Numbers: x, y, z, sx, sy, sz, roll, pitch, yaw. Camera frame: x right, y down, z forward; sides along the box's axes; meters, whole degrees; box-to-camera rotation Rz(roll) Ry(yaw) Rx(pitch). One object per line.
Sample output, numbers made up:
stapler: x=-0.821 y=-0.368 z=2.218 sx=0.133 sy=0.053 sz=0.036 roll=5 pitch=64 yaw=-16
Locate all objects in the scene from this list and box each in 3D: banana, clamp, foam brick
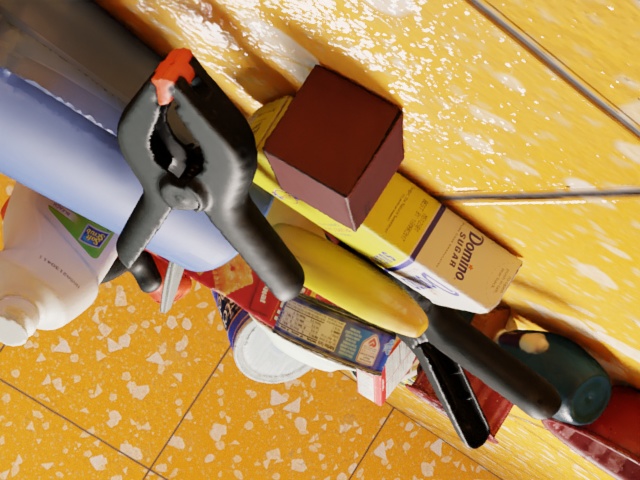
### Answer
banana: x=0.003 y=0.020 z=0.738 sx=0.069 sy=0.037 sz=0.198 roll=32 pitch=175 yaw=-28
clamp: x=-0.080 y=-0.032 z=0.605 sx=0.120 sy=0.039 sz=0.171 roll=1 pitch=133 yaw=17
clamp: x=0.081 y=0.060 z=0.762 sx=0.210 sy=0.036 sz=0.165 roll=53 pitch=160 yaw=2
foam brick: x=0.009 y=-0.045 z=0.549 sx=0.051 sy=0.053 sz=0.078 roll=32 pitch=171 yaw=11

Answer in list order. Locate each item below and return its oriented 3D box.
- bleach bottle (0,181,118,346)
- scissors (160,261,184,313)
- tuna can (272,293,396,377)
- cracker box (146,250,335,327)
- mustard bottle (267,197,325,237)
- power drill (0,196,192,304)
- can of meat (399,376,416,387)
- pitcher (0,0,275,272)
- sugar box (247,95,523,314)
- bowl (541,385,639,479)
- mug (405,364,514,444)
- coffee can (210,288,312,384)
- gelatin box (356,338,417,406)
bleach bottle: x=-0.186 y=-0.027 z=0.781 sx=0.102 sy=0.250 sz=0.068 roll=37 pitch=129 yaw=-18
scissors: x=-0.101 y=-0.005 z=0.927 sx=0.202 sy=0.096 sz=0.016 roll=93 pitch=156 yaw=-54
tuna can: x=0.011 y=0.066 z=0.767 sx=0.086 sy=0.034 sz=0.086 roll=22 pitch=179 yaw=0
cracker box: x=-0.055 y=0.027 z=1.032 sx=0.214 sy=0.072 sz=0.164 roll=29 pitch=-174 yaw=27
mustard bottle: x=-0.006 y=0.001 z=0.862 sx=0.191 sy=0.058 sz=0.096 roll=35 pitch=177 yaw=-9
power drill: x=-0.220 y=-0.017 z=1.052 sx=0.187 sy=0.057 sz=0.184 roll=-7 pitch=-114 yaw=-58
can of meat: x=0.096 y=0.134 z=1.259 sx=0.102 sy=0.057 sz=0.084 roll=34 pitch=170 yaw=-12
pitcher: x=-0.140 y=-0.074 z=0.698 sx=0.242 sy=0.145 sz=0.149 roll=34 pitch=-142 yaw=-34
sugar box: x=0.029 y=-0.018 z=0.654 sx=0.176 sy=0.048 sz=0.093 roll=36 pitch=172 yaw=-14
bowl: x=0.249 y=0.156 z=0.800 sx=0.162 sy=0.055 sz=0.162 roll=32 pitch=172 yaw=5
mug: x=0.128 y=0.115 z=0.930 sx=0.093 sy=0.081 sz=0.117 roll=37 pitch=171 yaw=-27
coffee can: x=-0.060 y=0.075 z=1.180 sx=0.102 sy=0.103 sz=0.140 roll=38 pitch=-166 yaw=-34
gelatin box: x=0.067 y=0.093 z=0.948 sx=0.030 sy=0.089 sz=0.073 roll=29 pitch=151 yaw=22
